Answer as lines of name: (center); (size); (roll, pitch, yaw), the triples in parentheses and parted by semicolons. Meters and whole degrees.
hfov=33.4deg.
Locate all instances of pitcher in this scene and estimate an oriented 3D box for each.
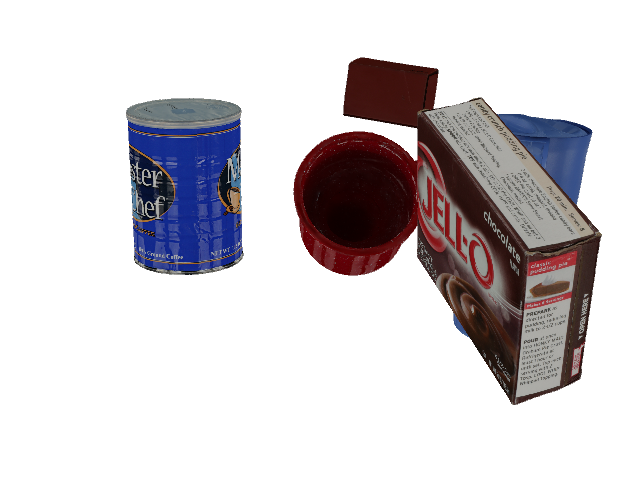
pitcher: (0.207, -0.010, 1.142); (0.148, 0.243, 0.145); (-9, 21, -38)

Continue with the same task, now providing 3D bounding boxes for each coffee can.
coffee can: (-0.123, -0.051, 0.975); (0.103, 0.140, 0.103); (0, 19, 0)

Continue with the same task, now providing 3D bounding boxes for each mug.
mug: (0.036, -0.028, 0.787); (0.117, 0.093, 0.081); (-29, -13, -10)

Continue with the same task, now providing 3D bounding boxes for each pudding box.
pudding box: (0.080, 0.002, 0.483); (0.039, 0.090, 0.113); (-17, 41, -13)

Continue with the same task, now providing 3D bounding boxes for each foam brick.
foam brick: (0.065, -0.138, 0.996); (0.078, 0.051, 0.053); (12, 18, 14)
